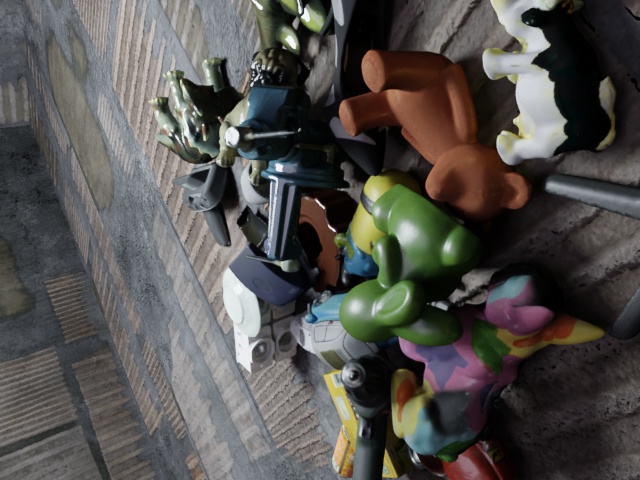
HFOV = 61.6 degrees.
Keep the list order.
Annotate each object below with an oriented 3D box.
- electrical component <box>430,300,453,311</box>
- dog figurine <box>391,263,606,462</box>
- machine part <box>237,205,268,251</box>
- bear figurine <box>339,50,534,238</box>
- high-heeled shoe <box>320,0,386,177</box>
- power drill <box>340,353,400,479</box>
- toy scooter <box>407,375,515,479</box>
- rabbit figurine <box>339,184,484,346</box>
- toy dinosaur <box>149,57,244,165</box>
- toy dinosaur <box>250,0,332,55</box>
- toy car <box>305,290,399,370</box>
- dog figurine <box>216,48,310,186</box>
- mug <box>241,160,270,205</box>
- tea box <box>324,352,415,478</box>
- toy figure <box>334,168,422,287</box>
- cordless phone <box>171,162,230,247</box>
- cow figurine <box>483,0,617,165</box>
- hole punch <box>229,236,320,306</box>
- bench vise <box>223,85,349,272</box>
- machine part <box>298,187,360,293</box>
[{"bbox_3d":[0.135,0.059,0.698,0.094,0.021,0.063,27,125,49],"label":"electrical component"},{"bbox_3d":[0.177,0.128,0.560,0.219,0.108,0.191,-36,38,54],"label":"dog figurine"},{"bbox_3d":[-0.114,-0.007,1.004,0.084,0.039,0.139,-54,47,16],"label":"machine part"},{"bbox_3d":[0.120,-0.095,0.563,0.120,0.132,0.196,129,124,-64],"label":"bear figurine"},{"bbox_3d":[0.061,-0.212,0.632,0.145,0.086,0.248,-36,70,55],"label":"high-heeled shoe"},{"bbox_3d":[0.055,0.244,0.663,0.086,0.232,0.207,-1,81,17],"label":"power drill"},{"bbox_3d":[0.165,0.246,0.693,0.184,0.075,0.135,-7,96,61],"label":"toy scooter"},{"bbox_3d":[0.096,0.051,0.578,0.170,0.121,0.159,-51,27,8],"label":"rabbit figurine"},{"bbox_3d":[-0.244,-0.217,1.062,0.405,0.131,0.192,-31,78,62],"label":"toy dinosaur"},{"bbox_3d":[-0.057,-0.367,0.725,0.199,0.105,0.470,44,148,31],"label":"toy dinosaur"},{"bbox_3d":[0.043,0.137,0.771,0.109,0.103,0.162,48,149,-20],"label":"toy car"},{"bbox_3d":[-0.090,-0.201,0.791,0.173,0.121,0.190,29,132,30],"label":"dog figurine"},{"bbox_3d":[-0.103,-0.109,0.927,0.107,0.081,0.109,-25,87,65],"label":"mug"},{"bbox_3d":[0.083,0.268,0.824,0.098,0.068,0.169,-34,77,57],"label":"tea box"},{"bbox_3d":[0.073,-0.013,0.708,0.089,0.082,0.180,54,145,24],"label":"toy figure"},{"bbox_3d":[-0.227,-0.067,1.145,0.147,0.089,0.184,-1,114,55],"label":"cordless phone"},{"bbox_3d":[0.200,-0.155,0.467,0.098,0.068,0.167,1,108,50],"label":"cow figurine"},{"bbox_3d":[-0.075,0.049,0.851,0.116,0.092,0.142,60,145,8],"label":"hole punch"},{"bbox_3d":[-0.039,-0.071,0.700,0.129,0.223,0.240,13,102,23],"label":"bench vise"},{"bbox_3d":[-0.002,-0.003,0.843,0.180,0.056,0.179,30,128,46],"label":"machine part"}]
